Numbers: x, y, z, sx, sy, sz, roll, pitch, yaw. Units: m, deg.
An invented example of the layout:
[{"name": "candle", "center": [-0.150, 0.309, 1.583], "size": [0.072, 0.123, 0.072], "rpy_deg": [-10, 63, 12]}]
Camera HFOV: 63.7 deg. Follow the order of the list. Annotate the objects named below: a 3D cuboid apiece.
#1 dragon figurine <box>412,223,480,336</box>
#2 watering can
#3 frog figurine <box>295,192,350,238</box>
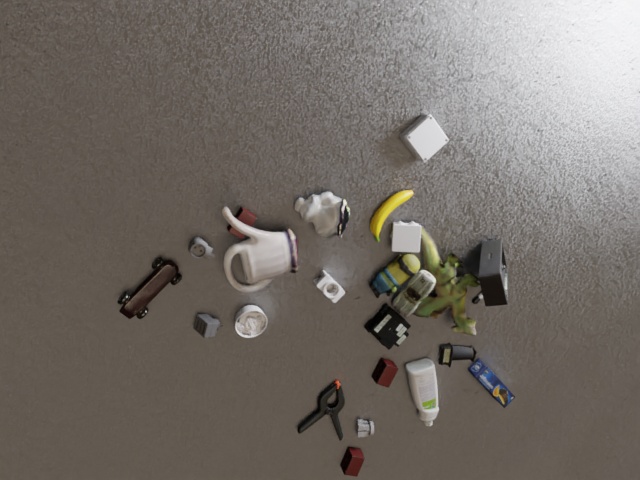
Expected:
[{"name": "dragon figurine", "center": [0.385, 0.157, 1.712], "size": [0.409, 0.123, 0.242], "rpy_deg": [43, 96, -3]}, {"name": "watering can", "center": [-0.170, 0.024, 1.483], "size": [0.225, 0.106, 0.339], "rpy_deg": [-15, 135, -17]}, {"name": "frog figurine", "center": [0.005, -0.079, 1.562], "size": [0.160, 0.124, 0.135], "rpy_deg": [11, 113, 19]}]
